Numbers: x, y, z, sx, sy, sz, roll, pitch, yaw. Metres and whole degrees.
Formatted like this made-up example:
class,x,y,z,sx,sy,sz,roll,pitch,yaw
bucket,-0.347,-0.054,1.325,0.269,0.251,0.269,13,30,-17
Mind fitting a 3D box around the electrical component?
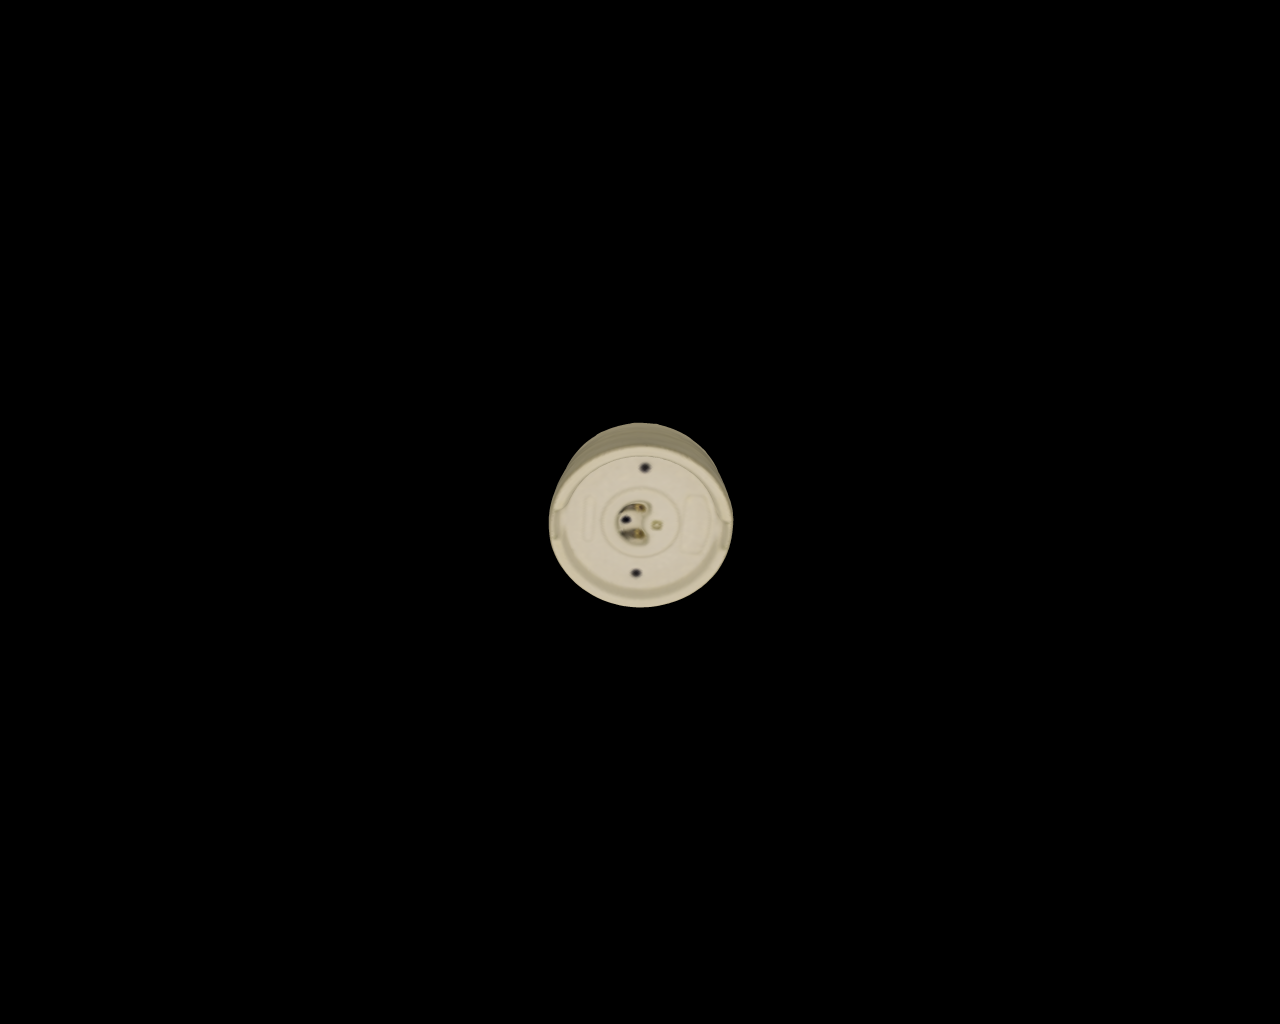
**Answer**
class,x,y,z,sx,sy,sz,roll,pitch,yaw
electrical component,0.001,-0.003,0.650,0.108,0.108,0.060,0,27,0
